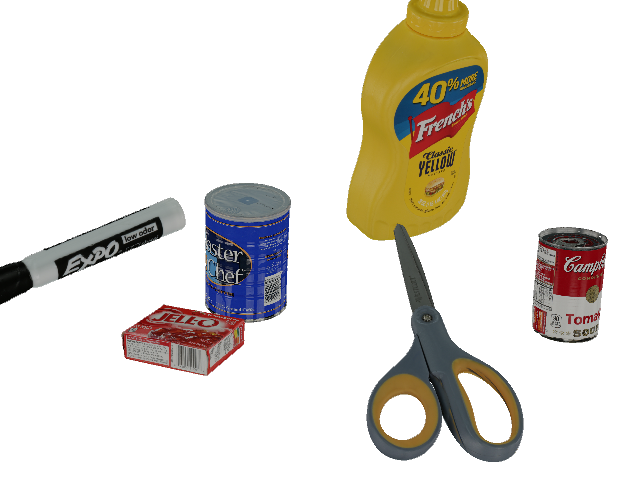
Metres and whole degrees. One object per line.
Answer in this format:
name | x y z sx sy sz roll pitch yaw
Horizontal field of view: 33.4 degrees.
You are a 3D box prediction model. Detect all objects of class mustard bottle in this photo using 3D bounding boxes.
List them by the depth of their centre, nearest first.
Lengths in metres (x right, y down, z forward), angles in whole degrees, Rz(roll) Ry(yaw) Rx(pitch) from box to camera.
mustard bottle | 0.072 -0.095 0.748 0.096 0.192 0.058 -18 43 -28

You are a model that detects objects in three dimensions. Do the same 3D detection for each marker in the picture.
marker | -0.127 0.006 0.567 0.120 0.020 0.020 -25 13 -31

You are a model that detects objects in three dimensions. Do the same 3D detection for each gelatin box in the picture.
gelatin box | -0.124 0.089 0.974 0.089 0.030 0.073 9 20 22

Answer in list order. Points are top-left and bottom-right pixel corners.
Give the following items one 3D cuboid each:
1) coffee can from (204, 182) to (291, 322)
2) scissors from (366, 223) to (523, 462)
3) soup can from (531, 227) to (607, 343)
coffee can | -0.089 0.014 1.295 0.103 0.140 0.103 2 26 -1
scissors | 0.051 0.061 0.652 0.096 0.016 0.202 -17 42 -15
soup can | 0.251 0.045 1.082 0.068 0.102 0.068 1 17 0
